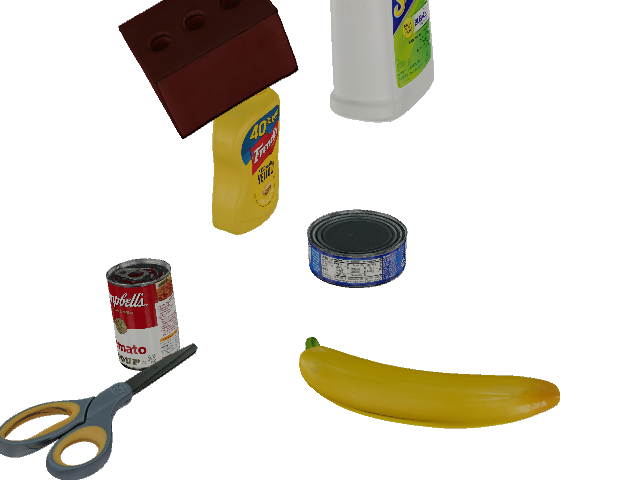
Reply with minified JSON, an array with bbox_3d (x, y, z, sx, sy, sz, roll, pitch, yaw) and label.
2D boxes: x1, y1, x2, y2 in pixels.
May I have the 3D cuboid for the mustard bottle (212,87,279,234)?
[{"bbox_3d":[-0.077,-0.107,1.124,0.058,0.192,0.096,20,39,22],"label":"mustard bottle"}]

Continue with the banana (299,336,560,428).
[{"bbox_3d":[0.060,0.098,0.732,0.198,0.037,0.069,10,35,28],"label":"banana"}]

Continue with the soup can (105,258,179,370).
[{"bbox_3d":[-0.188,0.078,1.135,0.068,0.102,0.068,-3,22,1],"label":"soup can"}]

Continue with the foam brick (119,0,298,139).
[{"bbox_3d":[-0.061,-0.106,0.588,0.078,0.053,0.051,-32,-31,-4],"label":"foam brick"}]

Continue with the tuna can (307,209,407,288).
[{"bbox_3d":[0.032,0.007,0.916,0.086,0.034,0.086,-1,27,0],"label":"tuna can"}]

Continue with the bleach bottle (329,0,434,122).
[{"bbox_3d":[0.042,-0.226,0.832,0.068,0.251,0.102,13,37,28],"label":"bleach bottle"}]

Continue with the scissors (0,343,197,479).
[{"bbox_3d":[-0.158,0.137,0.858,0.201,0.016,0.096,-18,37,-36],"label":"scissors"}]
